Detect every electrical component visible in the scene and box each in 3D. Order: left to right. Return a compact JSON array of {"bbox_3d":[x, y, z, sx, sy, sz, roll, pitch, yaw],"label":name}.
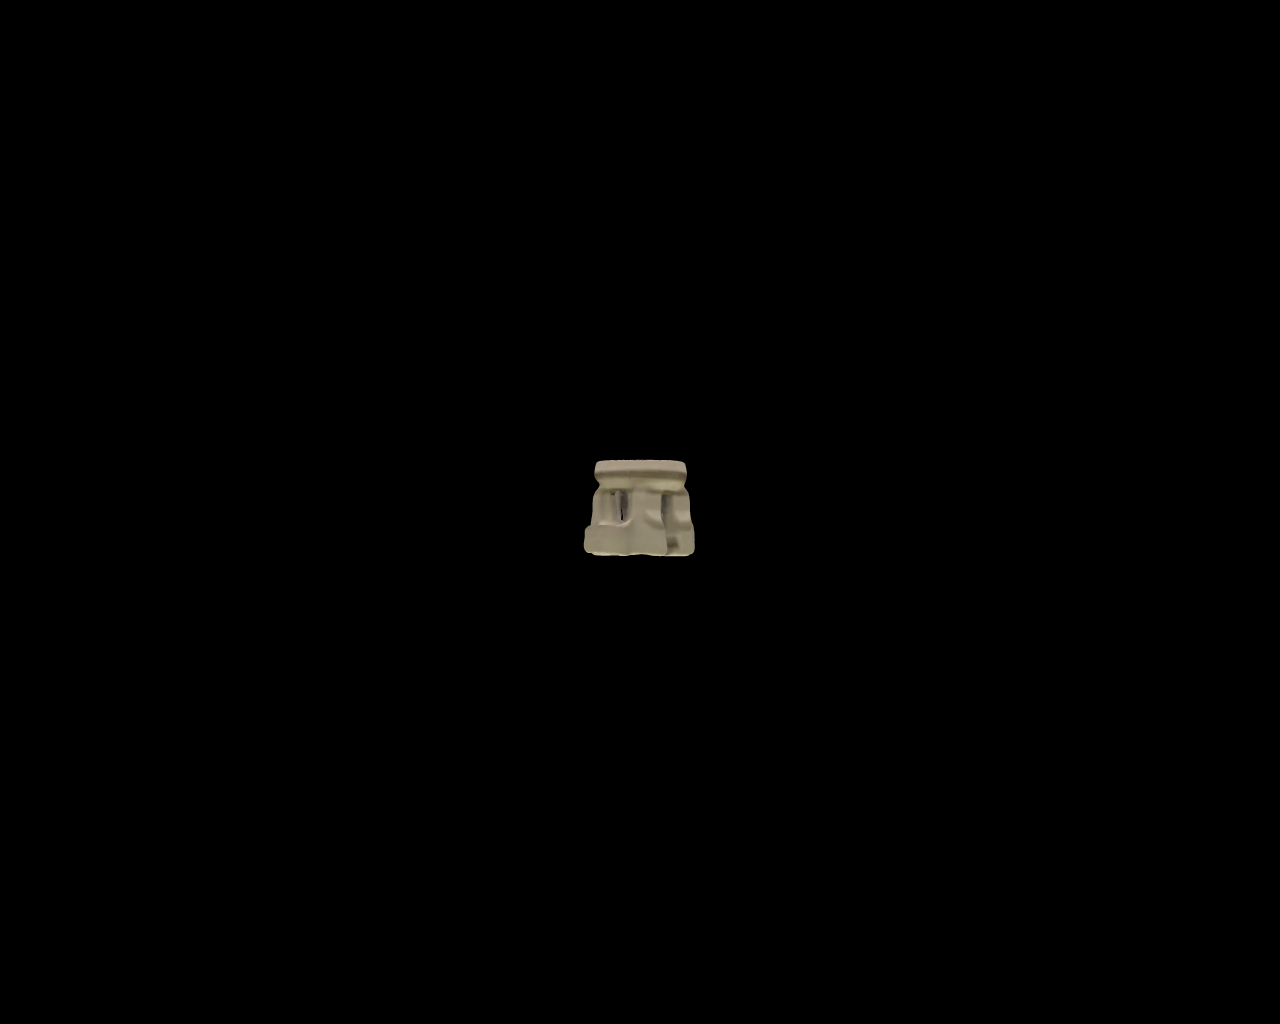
[{"bbox_3d":[0.001,-0.003,0.650,0.058,0.057,0.078,-2,-3,43],"label":"electrical component"}]
